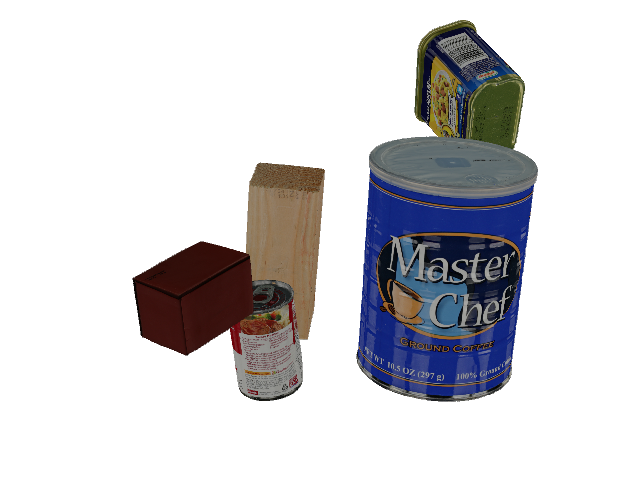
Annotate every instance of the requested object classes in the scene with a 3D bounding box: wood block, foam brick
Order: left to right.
[{"bbox_3d":[-0.096,0.042,0.814,0.053,0.051,0.078,16,33,36],"label":"foam brick"},{"bbox_3d":[-0.049,0.013,1.385,0.090,0.206,0.090,6,24,2],"label":"wood block"}]

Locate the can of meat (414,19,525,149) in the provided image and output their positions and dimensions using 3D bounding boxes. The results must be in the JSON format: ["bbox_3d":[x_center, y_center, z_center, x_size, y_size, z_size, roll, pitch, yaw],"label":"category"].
[{"bbox_3d":[0.126,-0.120,0.905,0.057,0.102,0.084,-20,49,-16],"label":"can of meat"}]

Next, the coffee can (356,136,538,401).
[{"bbox_3d":[0.078,0.015,0.675,0.103,0.140,0.103,2,22,-1],"label":"coffee can"}]

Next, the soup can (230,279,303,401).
[{"bbox_3d":[-0.055,0.099,1.059,0.068,0.102,0.068,-5,24,2],"label":"soup can"}]
